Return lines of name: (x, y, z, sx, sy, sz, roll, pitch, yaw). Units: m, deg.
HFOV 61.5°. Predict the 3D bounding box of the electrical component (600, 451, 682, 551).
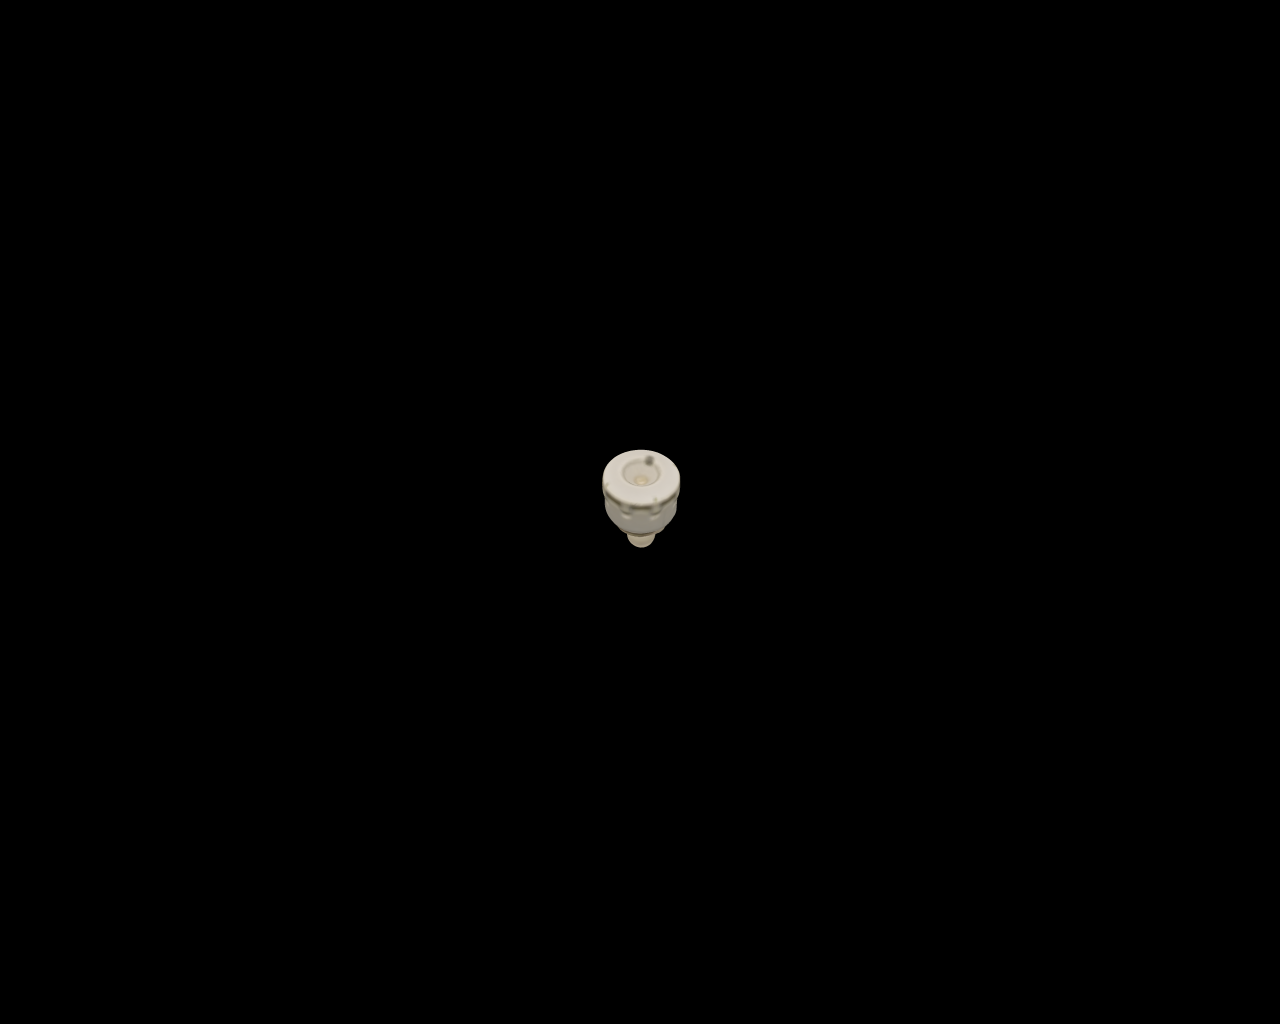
electrical component: (0.001, -0.003, 0.650, 0.048, 0.048, 0.062, 0, -43, 0)
